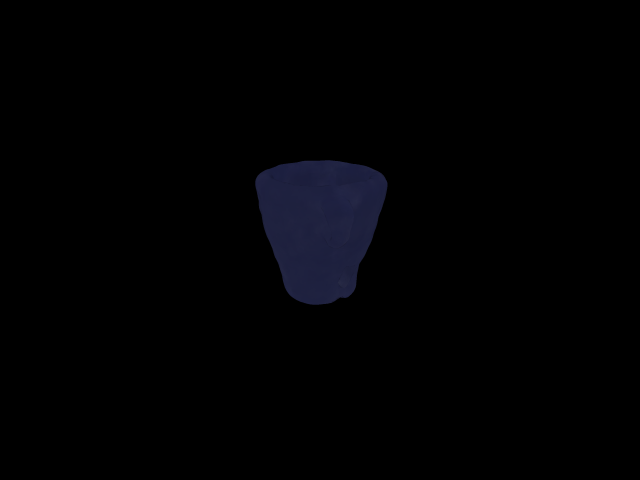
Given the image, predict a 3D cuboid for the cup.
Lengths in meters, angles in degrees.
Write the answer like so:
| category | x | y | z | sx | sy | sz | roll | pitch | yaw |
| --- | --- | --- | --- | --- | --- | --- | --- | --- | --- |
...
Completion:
| category | x | y | z | sx | sy | sz | roll | pitch | yaw |
| --- | --- | --- | --- | --- | --- | --- | --- | --- | --- |
| cup | 0.004 | 0.001 | 0.400 | 0.092 | 0.095 | 0.117 | -4 | 20 | -10 |
